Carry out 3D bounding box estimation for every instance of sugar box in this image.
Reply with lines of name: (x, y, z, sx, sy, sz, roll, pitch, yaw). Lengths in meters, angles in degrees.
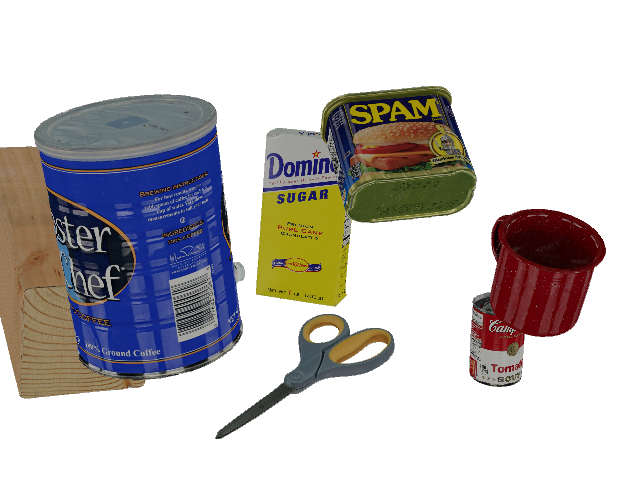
sugar box: (-0.015, -0.025, 1.119, 0.093, 0.176, 0.048, 7, 16, 14)

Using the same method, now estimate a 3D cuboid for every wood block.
wood block: (-0.194, 0.015, 0.796, 0.090, 0.091, 0.206, -2, 31, -25)

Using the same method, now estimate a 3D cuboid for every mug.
mug: (0.190, 0.024, 0.954, 0.093, 0.081, 0.117, -16, 42, -27)

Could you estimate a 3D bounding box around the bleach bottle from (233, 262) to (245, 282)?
bleach bottle: (-0.213, 0.058, 1.466, 0.250, 0.068, 0.103, -10, 26, -44)

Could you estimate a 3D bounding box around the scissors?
scissors: (-0.026, 0.113, 0.943, 0.201, 0.016, 0.096, -19, 34, -29)

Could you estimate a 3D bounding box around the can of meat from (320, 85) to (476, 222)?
can of meat: (0.058, -0.063, 0.795, 0.102, 0.084, 0.057, -7, -35, -10)

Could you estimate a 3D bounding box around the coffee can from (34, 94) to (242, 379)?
coffee can: (-0.104, -0.004, 0.628, 0.103, 0.140, 0.103, -5, 23, 2)

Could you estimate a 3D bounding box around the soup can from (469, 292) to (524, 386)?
soup can: (0.224, 0.125, 1.349, 0.068, 0.102, 0.068, 0, 20, 0)
